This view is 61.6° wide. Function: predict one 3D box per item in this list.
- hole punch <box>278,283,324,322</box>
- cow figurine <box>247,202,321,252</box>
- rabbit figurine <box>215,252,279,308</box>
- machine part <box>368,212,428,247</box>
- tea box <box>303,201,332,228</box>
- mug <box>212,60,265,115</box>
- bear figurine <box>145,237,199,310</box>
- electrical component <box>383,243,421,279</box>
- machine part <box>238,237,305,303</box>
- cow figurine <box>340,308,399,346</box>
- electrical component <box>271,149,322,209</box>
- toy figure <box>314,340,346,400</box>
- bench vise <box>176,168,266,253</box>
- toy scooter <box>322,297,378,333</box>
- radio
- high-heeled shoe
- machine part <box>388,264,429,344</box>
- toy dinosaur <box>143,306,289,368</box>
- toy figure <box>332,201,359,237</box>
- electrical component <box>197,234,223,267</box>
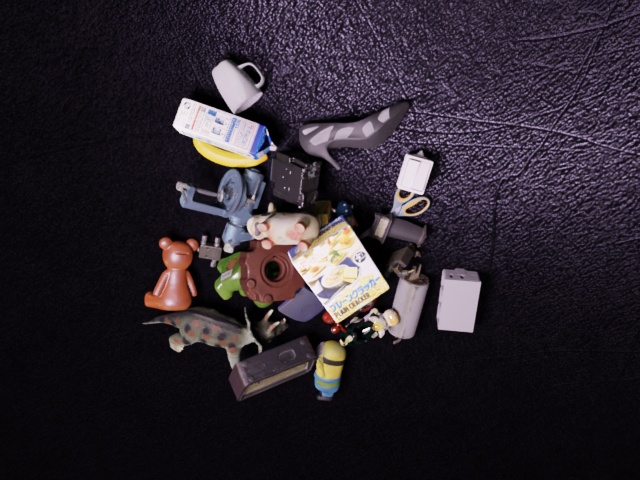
[{"bbox_3d":[-0.040,0.160,1.432,0.115,0.092,0.142,40,111,-15],"label":"hole punch"},{"bbox_3d":[-0.087,-0.034,1.248,0.195,0.127,0.085,1,115,30],"label":"cow figurine"},{"bbox_3d":[-0.171,0.105,1.429,0.159,0.121,0.170,-33,125,14],"label":"rabbit figurine"},{"bbox_3d":[0.194,-0.022,1.323,0.139,0.039,0.084,12,118,-3],"label":"machine part"},{"bbox_3d":[-0.003,-0.004,1.340,0.068,0.098,0.169,-3,113,8],"label":"tea box"},{"bbox_3d":[-0.185,-0.357,1.210,0.109,0.081,0.107,-36,96,27],"label":"mug"},{"bbox_3d":[-0.398,0.088,1.448,0.132,0.120,0.195,0,91,54],"label":"bear figurine"},{"bbox_3d":[0.208,0.054,1.342,0.045,0.102,0.078,44,140,-11],"label":"electrical component"},{"bbox_3d":[-0.115,0.073,1.332,0.179,0.056,0.179,1,88,-27],"label":"machine part"},{"bbox_3d":[0.124,0.228,1.402,0.167,0.098,0.068,-33,85,44],"label":"cow figurine"},{"bbox_3d":[-0.063,-0.149,1.270,0.134,0.058,0.114,28,120,40],"label":"electrical component"},{"bbox_3d":[0.028,0.367,1.524,0.089,0.082,0.180,-3,109,-11],"label":"toy figure"},{"bbox_3d":[-0.240,-0.082,1.302,0.240,0.129,0.223,13,114,-36],"label":"bench vise"},{"bbox_3d":[0.077,0.179,1.395,0.184,0.135,0.075,-37,104,21],"label":"toy scooter"},{"bbox_3d":[-0.123,0.343,1.449,0.073,0.229,0.131,60,152,23],"label":"radio"},{"bbox_3d":[0.073,-0.269,1.235,0.249,0.086,0.145,-39,74,5],"label":"high-heeled shoe"},{"bbox_3d":[0.230,0.169,1.400,0.079,0.079,0.243,10,116,4],"label":"machine part"},{"bbox_3d":[-0.294,0.239,1.465,0.405,0.131,0.192,14,128,-3],"label":"toy dinosaur"},{"bbox_3d":[0.067,-0.022,1.344,0.058,0.064,0.154,20,126,40],"label":"toy figure"},{"bbox_3d":[-0.295,0.029,1.434,0.063,0.021,0.094,8,118,-11],"label":"electrical component"}]
